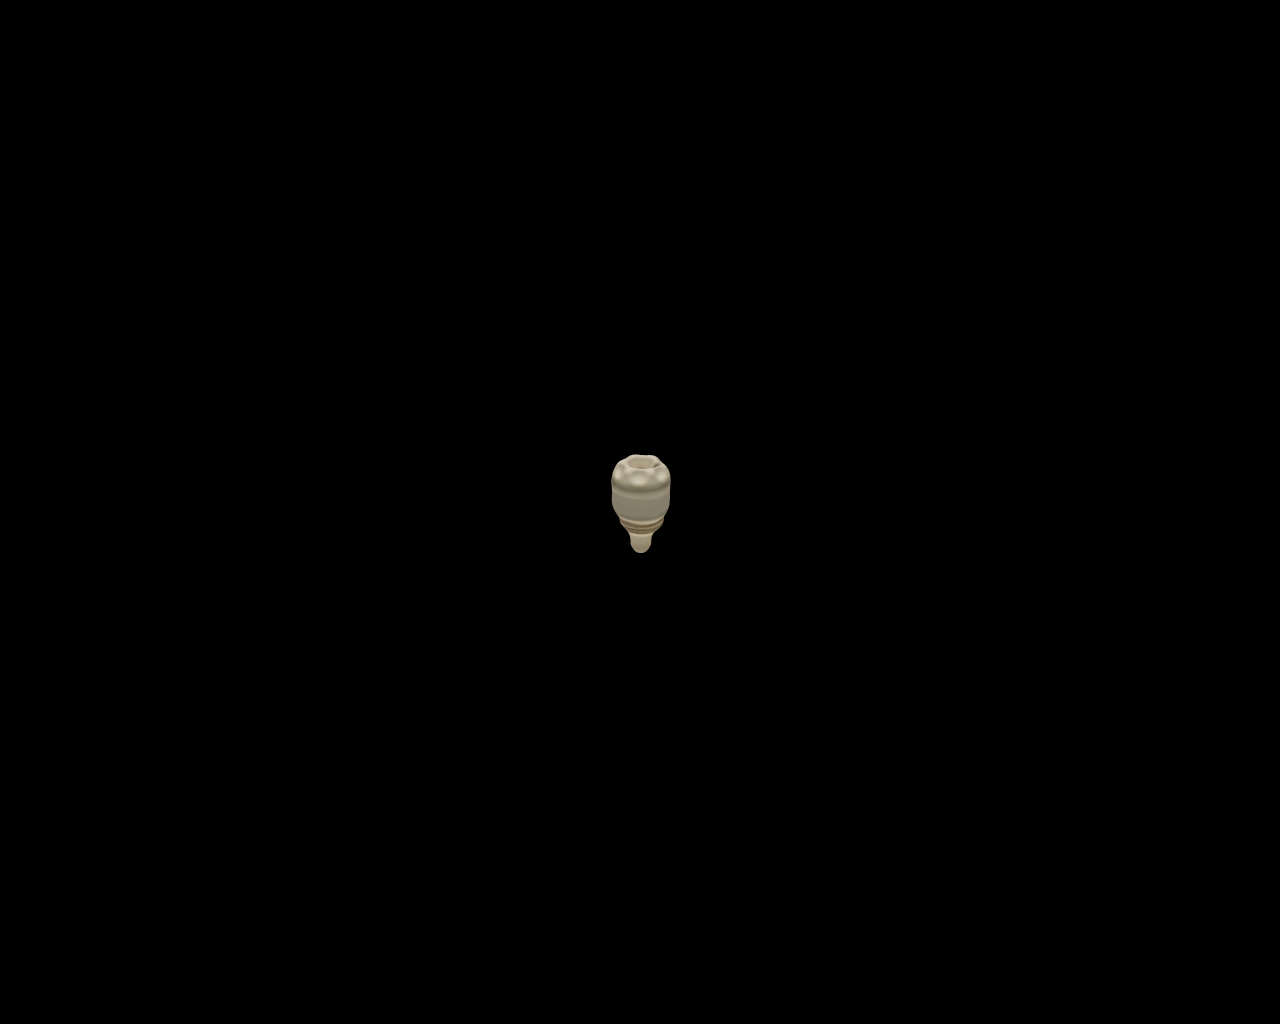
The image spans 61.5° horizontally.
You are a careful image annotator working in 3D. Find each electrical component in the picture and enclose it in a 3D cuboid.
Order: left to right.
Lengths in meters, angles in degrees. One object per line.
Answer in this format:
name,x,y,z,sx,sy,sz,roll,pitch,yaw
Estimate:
electrical component,0.001,-0.003,0.650,0.035,0.061,0.035,0,26,0
